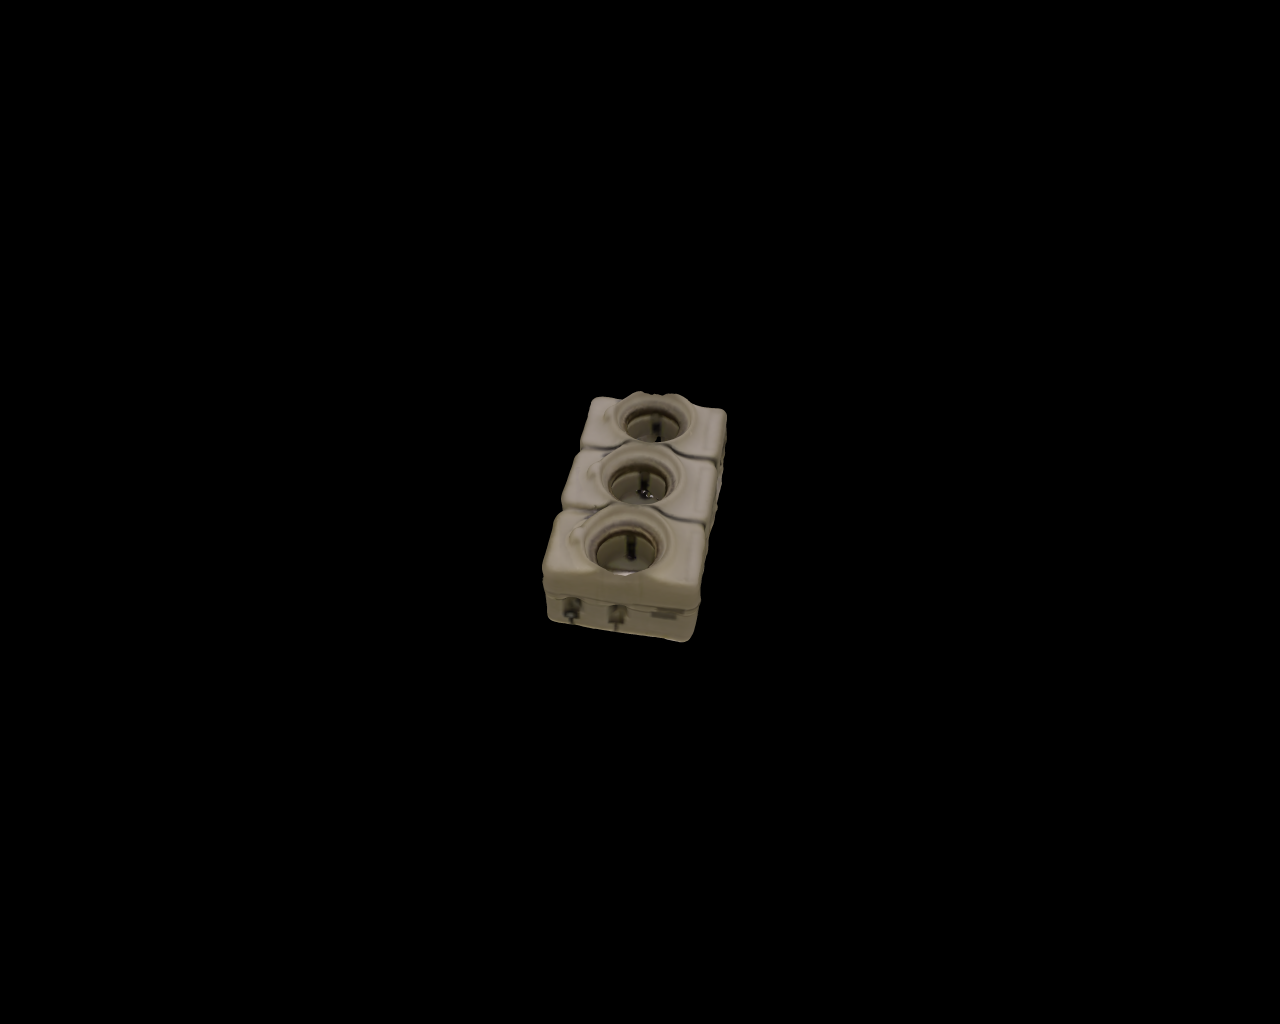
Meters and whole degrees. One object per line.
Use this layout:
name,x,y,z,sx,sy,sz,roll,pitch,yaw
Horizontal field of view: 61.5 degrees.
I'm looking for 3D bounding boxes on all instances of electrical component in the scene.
electrical component,0.001,-0.003,0.650,0.089,0.150,0.061,7,-43,7
